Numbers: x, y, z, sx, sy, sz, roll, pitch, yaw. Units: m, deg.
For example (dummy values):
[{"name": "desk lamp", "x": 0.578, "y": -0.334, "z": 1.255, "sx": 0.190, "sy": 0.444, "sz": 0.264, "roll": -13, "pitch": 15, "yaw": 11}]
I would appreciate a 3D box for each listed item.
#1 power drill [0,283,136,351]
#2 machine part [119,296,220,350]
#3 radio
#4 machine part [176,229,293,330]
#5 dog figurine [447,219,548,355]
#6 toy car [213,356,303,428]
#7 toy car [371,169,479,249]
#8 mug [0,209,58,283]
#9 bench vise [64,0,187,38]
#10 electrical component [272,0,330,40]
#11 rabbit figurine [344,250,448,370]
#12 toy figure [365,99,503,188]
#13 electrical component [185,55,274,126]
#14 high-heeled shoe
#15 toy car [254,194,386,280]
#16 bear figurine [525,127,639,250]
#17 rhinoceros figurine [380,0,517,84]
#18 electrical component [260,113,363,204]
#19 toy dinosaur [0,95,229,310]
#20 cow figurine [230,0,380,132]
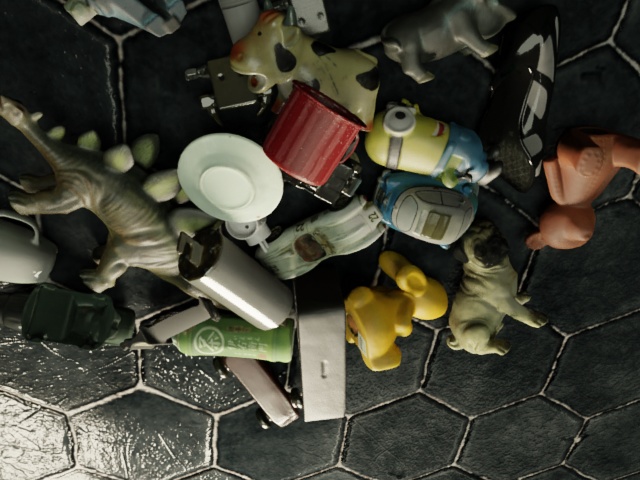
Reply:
[{"name": "power drill", "x": -0.369, "y": 0.107, "z": 0.743, "sx": 0.232, "sy": 0.086, "sz": 0.207, "roll": 16, "pitch": 160, "yaw": -25}, {"name": "machine part", "x": -0.212, "y": 0.125, "z": 0.777, "sx": 0.139, "sy": 0.039, "sz": 0.084, "roll": -26, "pitch": 161, "yaw": 10}, {"name": "radio", "x": -0.001, "y": 0.160, "z": 0.847, "sx": 0.073, "sy": 0.131, "sz": 0.229, "roll": -4, "pitch": 121, "yaw": -5}, {"name": "machine part", "x": -0.112, "y": 0.058, "z": 0.743, "sx": 0.079, "sy": 0.079, "sz": 0.243, "roll": -33, "pitch": 136, "yaw": 12}, {"name": "dog figurine", "x": 0.241, "y": 0.076, "z": 0.855, "sx": 0.172, "sy": 0.121, "sz": 0.190, "roll": -39, "pitch": 108, "yaw": 3}, {"name": "toy car", "x": -0.102, "y": 0.246, "z": 0.932, "sx": 0.089, "sy": 0.053, "sz": 0.202, "roll": -33, "pitch": 116, "yaw": 0}, {"name": "toy car", "x": 0.157, "y": -0.044, "z": 0.763, "sx": 0.162, "sy": 0.103, "sz": 0.109, "roll": 10, "pitch": 118, "yaw": -15}, {"name": "mug", "x": -0.419, "y": 0.009, "z": 0.740, "sx": 0.107, "sy": 0.081, "sz": 0.109, "roll": 22, "pitch": 112, "yaw": -32}, {"name": "bench vise", "x": -0.200, "y": -0.333, "z": 0.522, "sx": 0.224, "sy": 0.129, "sz": 0.240, "roll": -34, "pitch": 137, "yaw": 4}, {"name": "electrical component", "x": -0.013, "y": -0.274, "z": 0.649, "sx": 0.094, "sy": 0.021, "sz": 0.063, "roll": -16, "pitch": 122, "yaw": 2}, {"name": "rabbit figurine", "x": 0.123, "y": 0.098, "z": 0.855, "sx": 0.173, "sy": 0.122, "sz": 0.162, "roll": -14, "pitch": 113, "yaw": -15}, {"name": "toy figure", "x": 0.148, "y": -0.120, "z": 0.716, "sx": 0.180, "sy": 0.082, "sz": 0.089, "roll": 21, "pitch": 112, "yaw": -8}, {"name": "electrical component", "x": -0.109, "y": -0.190, "z": 0.677, "sx": 0.102, "sy": 0.045, "sz": 0.078, "roll": -18, "pitch": 99, "yaw": 1}, {"name": "high-heeled shoe", "x": 0.286, "y": -0.185, "z": 0.733, "sx": 0.145, "sy": 0.086, "sz": 0.248, "roll": -50, "pitch": 139, "yaw": -13}, {"name": "toy car", "x": -0.002, "y": -0.002, "z": 0.777, "sx": 0.202, "sy": 0.056, "sz": 0.073, "roll": -24, "pitch": 122, "yaw": 24}, {"name": "bear figurine", "x": 0.375, "y": -0.057, "z": 0.771, "sx": 0.120, "sy": 0.132, "sz": 0.195, "roll": 1, "pitch": 115, "yaw": -6}, {"name": "rhinoceros figurine", "x": 0.166, "y": -0.271, "z": 0.651, "sx": 0.190, "sy": 0.073, "sz": 0.112, "roll": -28, "pitch": 110, "yaw": 12}, {"name": "electrical component", "x": -0.010, "y": -0.107, "z": 0.696, "sx": 0.134, "sy": 0.115, "sz": 0.058, "roll": 25, "pitch": 117, "yaw": -18}, {"name": "toy dinosaur", "x": -0.236, "y": -0.014, "z": 0.731, "sx": 0.199, "sy": 0.105, "sz": 0.470, "roll": -29, "pitch": 131, "yaw": 5}, {"name": "cow figurine", "x": -0.013, "y": -0.201, "z": 0.633, "sx": 0.195, "sy": 0.086, "sz": 0.127, "roll": -2, "pitch": 117, "yaw": -33}]
